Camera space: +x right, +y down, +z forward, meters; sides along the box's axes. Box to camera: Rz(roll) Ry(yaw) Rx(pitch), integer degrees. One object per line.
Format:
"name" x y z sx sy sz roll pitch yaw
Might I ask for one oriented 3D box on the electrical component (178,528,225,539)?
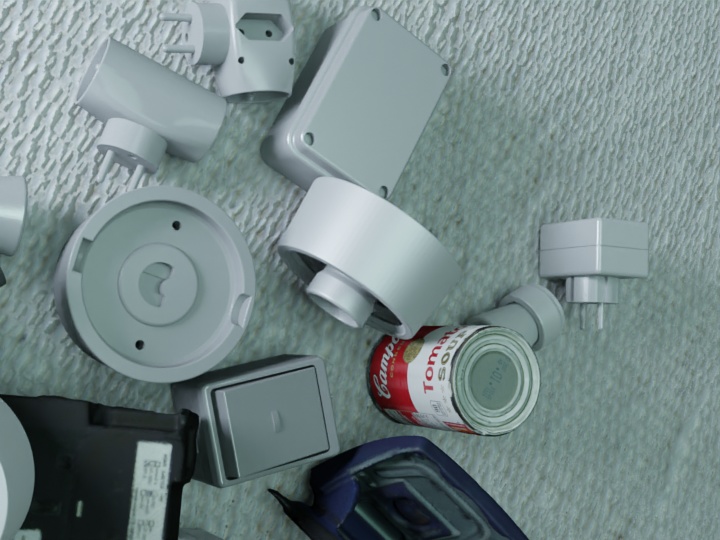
"electrical component" -0.120 0.182 0.609 0.077 0.047 0.065 11 82 -27

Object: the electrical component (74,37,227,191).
"electrical component" -0.127 -0.082 0.623 0.077 0.043 0.079 26 75 -25

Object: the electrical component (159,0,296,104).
"electrical component" -0.083 -0.142 0.651 0.079 0.043 0.077 -5 89 -29

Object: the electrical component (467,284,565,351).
"electrical component" 0.108 0.040 0.745 0.055 0.045 0.045 -29 101 -27

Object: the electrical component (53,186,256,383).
"electrical component" -0.121 0.009 0.611 0.108 0.060 0.108 2 87 -30

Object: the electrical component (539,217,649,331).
"electrical component" 0.166 0.005 0.766 0.047 0.066 0.076 4 86 -28

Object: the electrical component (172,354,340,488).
"electrical component" -0.055 0.087 0.643 0.096 0.061 0.061 -11 93 -29

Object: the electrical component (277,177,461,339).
"electrical component" 0.000 0.000 0.655 0.108 0.108 0.060 39 76 -21

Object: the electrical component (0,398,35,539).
"electrical component" -0.209 0.102 0.493 0.108 0.060 0.108 -1 94 -9

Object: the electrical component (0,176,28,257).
"electrical component" -0.210 -0.033 0.573 0.055 0.045 0.045 8 83 -28

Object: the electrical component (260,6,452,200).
"electrical component" -0.001 -0.101 0.685 0.078 0.057 0.113 34 72 -23
